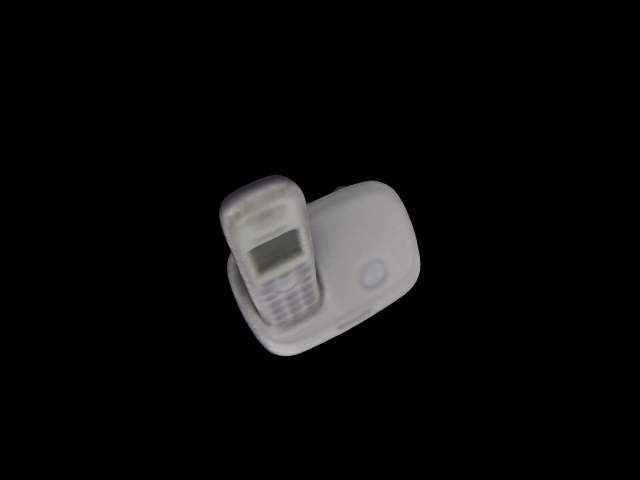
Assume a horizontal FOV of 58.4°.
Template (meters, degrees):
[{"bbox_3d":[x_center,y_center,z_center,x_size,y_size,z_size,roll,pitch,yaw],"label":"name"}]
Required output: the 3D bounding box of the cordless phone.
[{"bbox_3d":[0.004,0.001,0.400,0.148,0.185,0.094,-30,70,-11],"label":"cordless phone"}]
